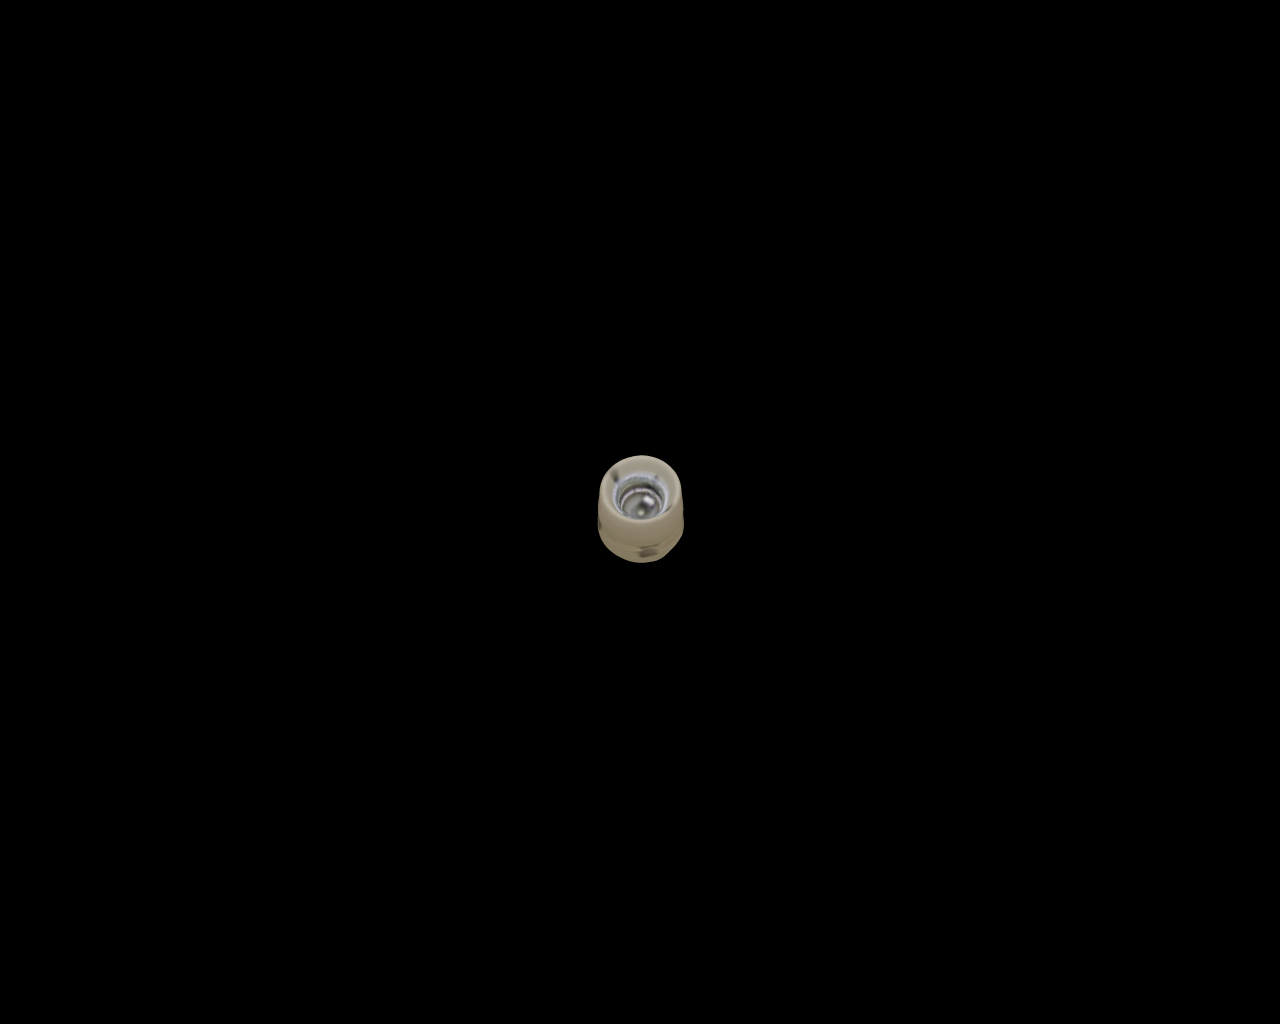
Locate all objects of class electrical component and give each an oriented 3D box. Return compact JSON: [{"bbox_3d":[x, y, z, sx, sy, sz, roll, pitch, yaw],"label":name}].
[{"bbox_3d":[0.001,-0.003,0.650,0.055,0.055,0.047,0,-29,0],"label":"electrical component"}]
